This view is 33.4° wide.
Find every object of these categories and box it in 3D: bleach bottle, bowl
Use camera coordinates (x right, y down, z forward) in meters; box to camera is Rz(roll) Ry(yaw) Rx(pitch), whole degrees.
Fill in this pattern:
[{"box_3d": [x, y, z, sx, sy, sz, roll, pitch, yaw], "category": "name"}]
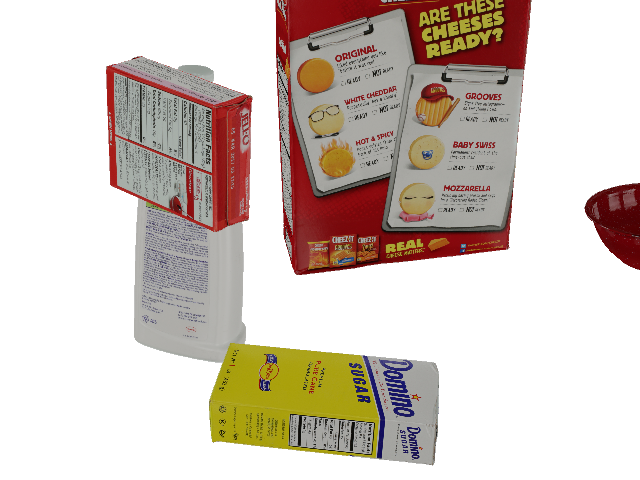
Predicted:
[{"box_3d": [-0.107, -0.024, 0.919, 0.102, 0.251, 0.068, 11, 24, 11], "category": "bleach bottle"}, {"box_3d": [0.355, -0.009, 1.104, 0.162, 0.055, 0.162, -3, 23, 1], "category": "bowl"}]

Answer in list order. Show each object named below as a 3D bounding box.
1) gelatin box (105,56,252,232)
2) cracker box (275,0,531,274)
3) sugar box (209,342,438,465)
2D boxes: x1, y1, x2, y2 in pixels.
[{"box_3d": [-0.078, -0.054, 0.585, 0.089, 0.073, 0.030, 23, 34, 33], "category": "gelatin box"}, {"box_3d": [0.053, -0.090, 0.748, 0.164, 0.214, 0.072, -7, 30, -9], "category": "cracker box"}, {"box_3d": [0.006, 0.128, 0.852, 0.176, 0.048, 0.093, 2, 26, 5], "category": "sugar box"}]
